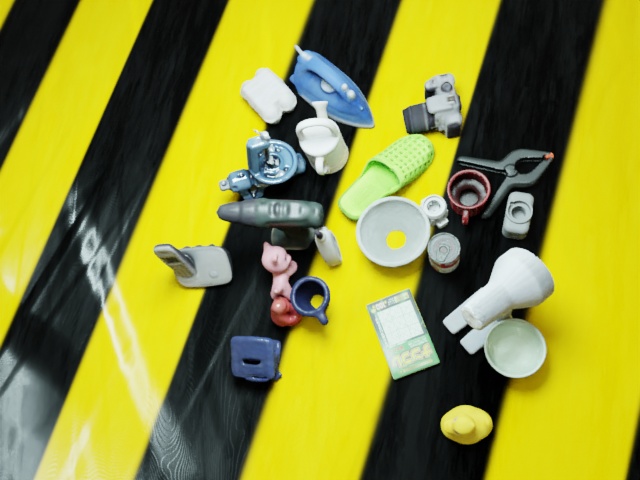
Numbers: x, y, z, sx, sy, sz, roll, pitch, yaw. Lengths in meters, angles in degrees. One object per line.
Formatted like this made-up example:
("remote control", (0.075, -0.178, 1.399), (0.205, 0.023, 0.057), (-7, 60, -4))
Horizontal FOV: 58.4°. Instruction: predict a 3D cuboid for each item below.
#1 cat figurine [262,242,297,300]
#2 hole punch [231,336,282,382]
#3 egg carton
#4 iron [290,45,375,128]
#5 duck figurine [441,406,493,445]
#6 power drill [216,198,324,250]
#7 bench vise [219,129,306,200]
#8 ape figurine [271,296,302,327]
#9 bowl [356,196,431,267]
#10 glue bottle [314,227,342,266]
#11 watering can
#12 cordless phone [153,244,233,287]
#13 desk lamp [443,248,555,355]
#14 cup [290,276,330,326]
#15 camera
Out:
("cat figurine", (-0.099, 0.070, 1.331), (0.067, 0.118, 0.128), (-6, 73, 11))
("hole punch", (-0.146, 0.270, 1.298), (0.108, 0.091, 0.101), (1, 74, 13))
("egg carton", (-0.134, -0.377, 1.496), (0.107, 0.069, 0.150), (-42, 70, -1))
("iron", (0.033, -0.384, 1.422), (0.257, 0.142, 0.119), (41, 86, 20))
("duck figurine", (0.299, 0.378, 1.168), (0.104, 0.086, 0.077), (-7, 72, 11))
("power drill", (-0.096, -0.039, 1.314), (0.229, 0.209, 0.075), (-3, 73, 12))
("bench vise", (-0.145, -0.169, 1.358), (0.207, 0.220, 0.121), (-41, 69, -1))
("ape figurine", (-0.084, 0.161, 1.315), (0.076, 0.092, 0.077), (-29, 70, 3))
("bowl", (0.170, -0.011, 1.317), (0.167, 0.075, 0.167), (-3, 73, 12))
("glue bottle", (0.012, 0.005, 1.296), (0.037, 0.173, 0.078), (-17, 71, 8))
("watering can", (-0.001, -0.246, 1.361), (0.101, 0.194, 0.172), (-23, 70, 6))
("cordless phone", (-0.296, 0.048, 1.347), (0.147, 0.185, 0.094), (-8, 72, 11))
("desk lamp", (0.357, 0.128, 1.160), (0.203, 0.214, 0.117), (-40, 69, -1))
("cup", (-0.007, 0.146, 1.300), (0.091, 0.095, 0.117), (-33, 70, 2))
("camera", (0.265, -0.318, 1.372), (0.136, 0.101, 0.143), (-11, 72, 10))
